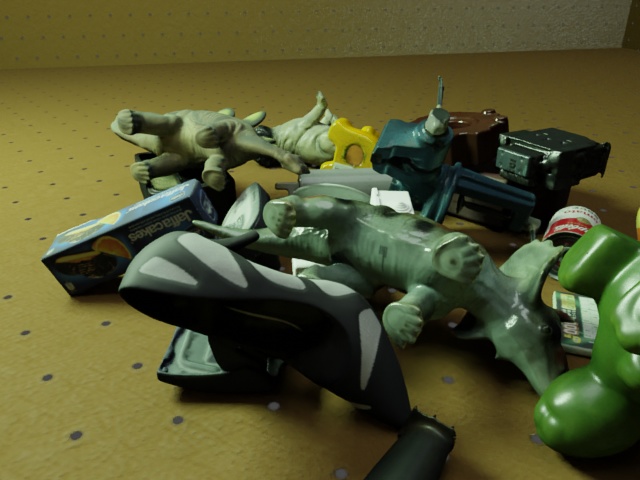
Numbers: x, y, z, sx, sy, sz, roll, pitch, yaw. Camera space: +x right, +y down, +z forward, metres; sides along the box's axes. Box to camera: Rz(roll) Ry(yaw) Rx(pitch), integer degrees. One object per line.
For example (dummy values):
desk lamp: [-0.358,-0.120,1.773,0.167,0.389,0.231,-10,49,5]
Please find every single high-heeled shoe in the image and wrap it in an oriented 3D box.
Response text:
high-heeled shoe: [-0.037,0.082,0.429,0.249,0.086,0.145,46,40,11]

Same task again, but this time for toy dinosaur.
toy dinosaur: [0.074,0.019,0.553,0.405,0.131,0.192,24,14,30]
toy dinosaur: [-0.207,-0.155,0.838,0.472,0.105,0.198,16,24,28]

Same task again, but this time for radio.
radio: [-0.225,-0.090,0.890,0.131,0.073,0.230,-12,29,-20]

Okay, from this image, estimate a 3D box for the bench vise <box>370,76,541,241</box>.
bench vise: [0.186,-0.073,0.724,0.241,0.223,0.129,20,43,8]

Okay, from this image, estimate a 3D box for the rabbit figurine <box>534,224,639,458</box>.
rabbit figurine: [0.239,0.094,0.418,0.159,0.170,0.121,18,21,-23]

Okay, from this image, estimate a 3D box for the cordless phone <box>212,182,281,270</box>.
cordless phone: [-0.149,-0.001,0.709,0.184,0.088,0.147,-14,27,-1]

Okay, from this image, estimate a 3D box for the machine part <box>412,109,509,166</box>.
machine part: [0.208,-0.163,0.854,0.179,0.056,0.179,-8,23,4]

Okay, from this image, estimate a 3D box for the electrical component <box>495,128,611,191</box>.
electrical component: [0.320,-0.117,0.765,0.134,0.058,0.115,-14,27,-27]

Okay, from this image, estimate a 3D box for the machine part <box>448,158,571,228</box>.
machine part: [0.290,-0.096,0.883,0.201,0.087,0.201,-25,35,-38]

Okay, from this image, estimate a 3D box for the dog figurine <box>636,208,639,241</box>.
dog figurine: [0.351,0.042,0.472,0.108,0.191,0.219,-25,56,-14]

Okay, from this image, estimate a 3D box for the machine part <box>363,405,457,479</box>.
machine part: [0.054,0.177,0.379,0.084,0.039,0.139,5,27,30]

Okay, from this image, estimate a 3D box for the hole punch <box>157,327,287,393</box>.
hole punch: [-0.088,0.091,0.523,0.116,0.092,0.142,28,22,-11]

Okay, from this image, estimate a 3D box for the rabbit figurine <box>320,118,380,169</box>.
rabbit figurine: [0.098,-0.150,0.972,0.163,0.121,0.173,8,8,18]

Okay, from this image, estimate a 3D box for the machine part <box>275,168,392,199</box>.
machine part: [0.050,-0.075,0.852,0.243,0.079,0.079,-1,26,-4]

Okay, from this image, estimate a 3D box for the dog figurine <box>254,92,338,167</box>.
dog figurine: [-0.039,-0.178,1.080,0.190,0.121,0.172,-32,59,4]

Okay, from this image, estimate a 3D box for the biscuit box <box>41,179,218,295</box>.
biscuit box: [-0.225,-0.004,0.646,0.203,0.062,0.059,-22,28,8]
